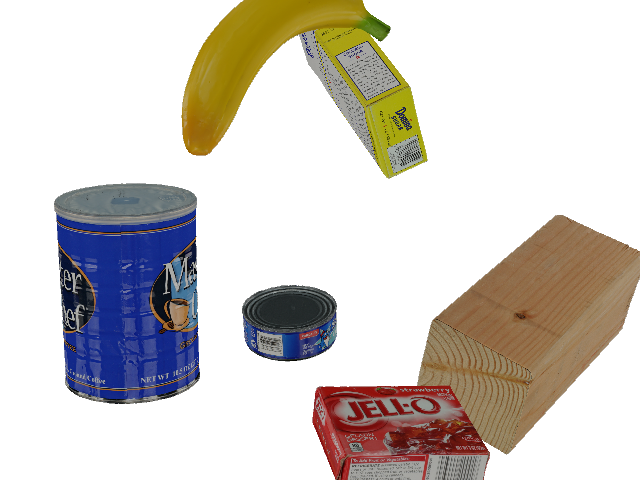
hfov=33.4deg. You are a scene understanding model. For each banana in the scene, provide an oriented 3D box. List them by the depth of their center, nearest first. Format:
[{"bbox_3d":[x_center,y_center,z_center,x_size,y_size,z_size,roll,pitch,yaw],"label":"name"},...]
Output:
[{"bbox_3d":[-0.029,-0.125,0.677,0.197,0.069,0.037,-39,-3,-36],"label":"banana"}]

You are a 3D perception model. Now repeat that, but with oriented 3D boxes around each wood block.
[{"bbox_3d":[0.177,0.070,0.886,0.091,0.090,0.205,29,41,27],"label":"wood block"}]

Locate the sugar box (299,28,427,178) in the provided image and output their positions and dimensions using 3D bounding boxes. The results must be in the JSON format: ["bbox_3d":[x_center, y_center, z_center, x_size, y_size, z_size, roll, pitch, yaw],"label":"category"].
[{"bbox_3d":[0.031,-0.144,0.924,0.048,0.176,0.093,-24,-40,-3],"label":"sugar box"}]

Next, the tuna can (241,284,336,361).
[{"bbox_3d":[-0.027,0.074,0.967,0.086,0.034,0.086,-2,25,1],"label":"tuna can"}]

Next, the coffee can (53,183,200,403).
[{"bbox_3d":[-0.142,0.036,0.794,0.103,0.140,0.103,1,15,0],"label":"coffee can"}]

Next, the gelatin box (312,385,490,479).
[{"bbox_3d":[0.046,0.116,0.632,0.089,0.030,0.073,2,24,-14],"label":"gelatin box"}]
